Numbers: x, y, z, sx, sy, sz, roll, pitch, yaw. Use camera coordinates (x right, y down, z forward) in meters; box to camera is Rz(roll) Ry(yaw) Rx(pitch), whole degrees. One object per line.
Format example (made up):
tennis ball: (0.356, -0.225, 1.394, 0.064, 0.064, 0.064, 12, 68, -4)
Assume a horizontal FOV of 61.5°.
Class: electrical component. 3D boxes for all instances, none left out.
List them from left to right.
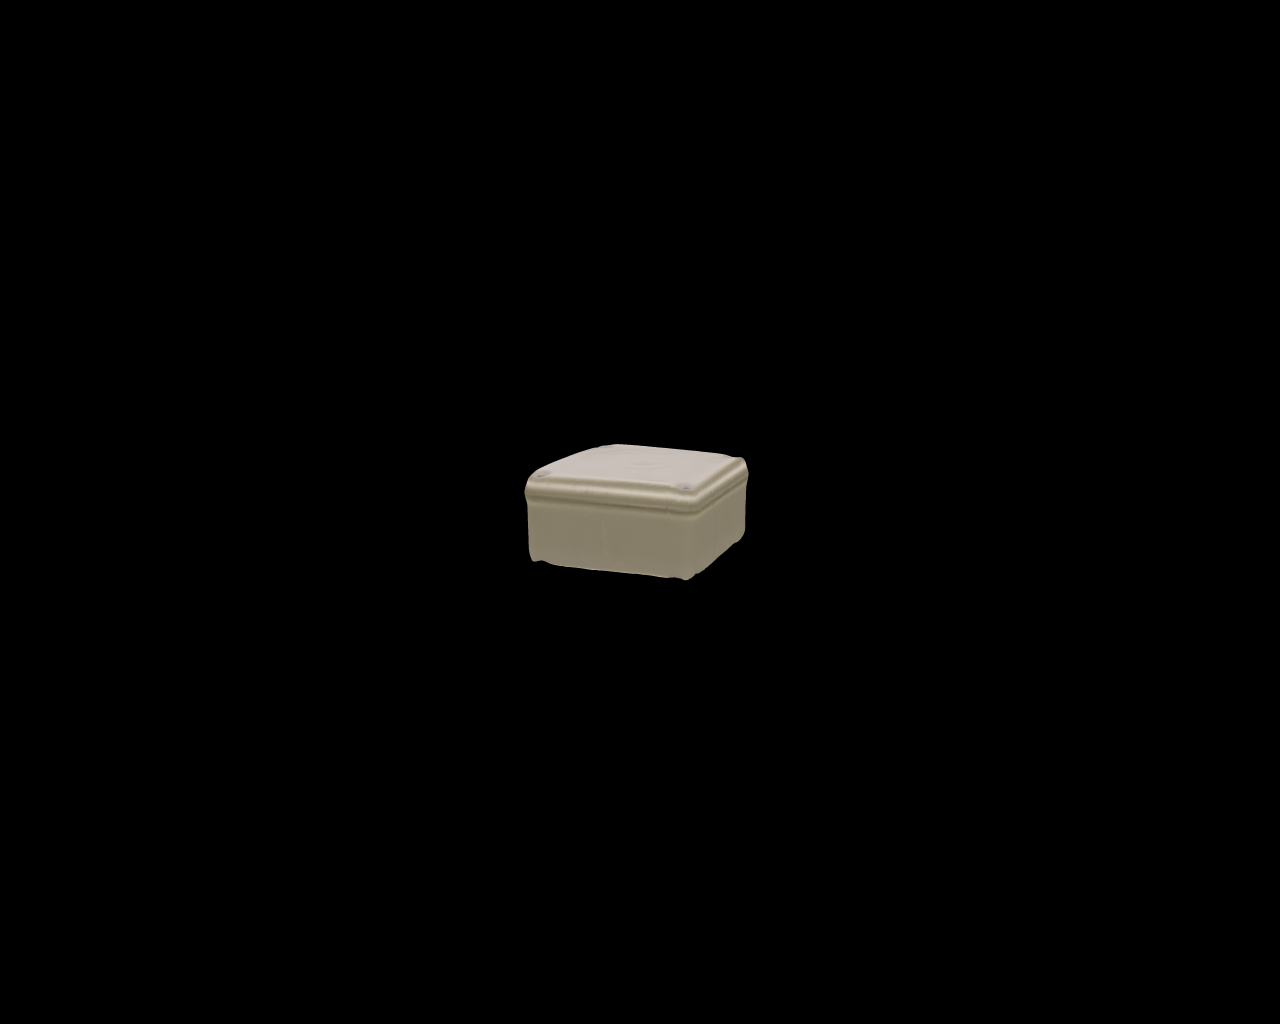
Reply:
electrical component: (0.001, -0.003, 0.650, 0.109, 0.056, 0.109, 6, 16, 22)
